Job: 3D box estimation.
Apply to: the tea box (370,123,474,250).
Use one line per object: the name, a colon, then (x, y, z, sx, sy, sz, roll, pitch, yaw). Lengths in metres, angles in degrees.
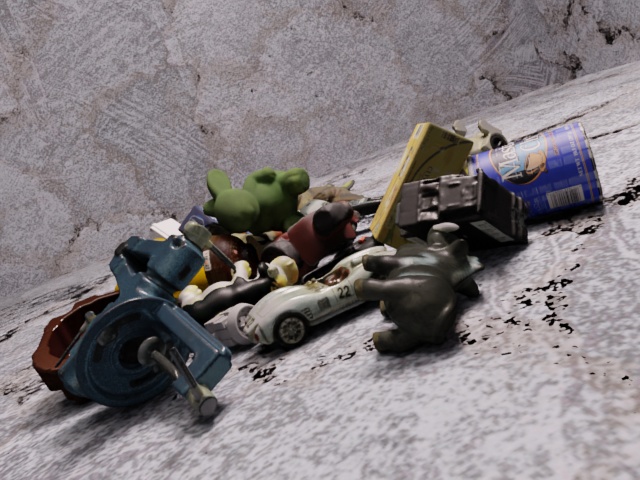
tea box: (0.135, -0.070, 0.739, 0.068, 0.169, 0.098, 22, 12, -3)

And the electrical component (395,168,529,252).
electrical component: (0.157, -0.028, 0.626, 0.134, 0.058, 0.114, -8, -25, 43)

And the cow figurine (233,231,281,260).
cow figurine: (-0.121, 0.025, 0.948, 0.195, 0.085, 0.127, 0, 13, 41)

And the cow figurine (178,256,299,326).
cow figurine: (-0.101, 0.073, 0.720, 0.167, 0.068, 0.098, -26, 17, -9)

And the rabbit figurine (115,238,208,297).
rabbit figurine: (-0.265, 0.067, 0.956, 0.173, 0.121, 0.162, 3, 9, 15)

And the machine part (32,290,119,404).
machine part: (-0.271, 0.126, 0.691, 0.179, 0.056, 0.179, -10, 28, 6)

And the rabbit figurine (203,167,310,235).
rabbit figurine: (-0.113, -0.064, 0.856, 0.159, 0.121, 0.170, 19, 19, 20)

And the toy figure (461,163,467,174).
toy figure: (0.280, -0.099, 0.841, 0.180, 0.089, 0.082, -7, -21, 20)

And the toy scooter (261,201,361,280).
toy scooter: (-0.002, -0.003, 0.832, 0.184, 0.075, 0.135, -40, -10, 31)

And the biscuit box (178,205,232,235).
biscuit box: (-0.193, -0.010, 1.070, 0.063, 0.059, 0.202, -53, -22, 5)

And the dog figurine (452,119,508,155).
dog figurine: (0.283, -0.155, 1.119, 0.172, 0.121, 0.190, 10, -21, -22)

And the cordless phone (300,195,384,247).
cordless phone: (0.062, -0.042, 0.970, 0.184, 0.088, 0.146, -13, 12, 15)

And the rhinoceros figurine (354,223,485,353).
rhinoceros figurine: (0.100, 0.035, 0.518, 0.112, 0.073, 0.190, -18, 11, 23)

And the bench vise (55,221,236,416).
bench vise: (-0.157, 0.089, 0.548, 0.223, 0.128, 0.241, -44, 41, -19)

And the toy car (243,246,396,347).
toy car: (0.008, 0.061, 0.605, 0.202, 0.056, 0.073, -23, 11, -16)

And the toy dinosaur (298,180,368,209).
toy dinosaur: (-0.032, -0.074, 1.268, 0.472, 0.105, 0.198, 1, 14, 40)
